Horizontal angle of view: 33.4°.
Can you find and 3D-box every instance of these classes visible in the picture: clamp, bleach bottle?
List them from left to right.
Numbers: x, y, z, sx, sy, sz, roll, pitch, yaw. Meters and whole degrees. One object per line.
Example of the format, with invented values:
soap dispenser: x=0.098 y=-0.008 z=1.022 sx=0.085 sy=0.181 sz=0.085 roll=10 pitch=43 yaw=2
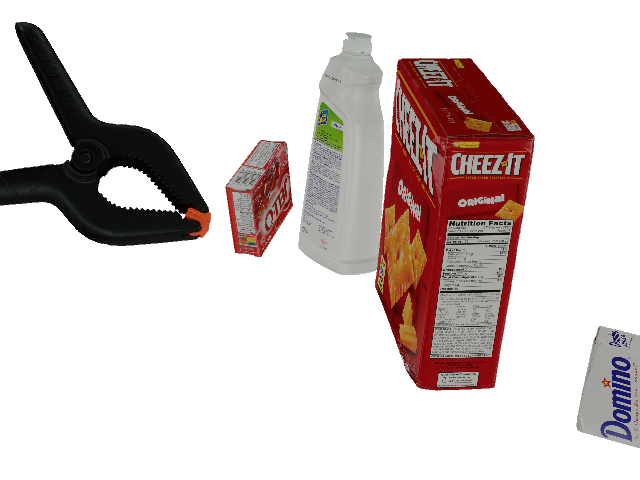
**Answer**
clamp: x=-0.174 y=-0.065 z=0.792 sx=0.210 sy=0.164 sz=0.036 roll=20 pitch=-19 yaw=-3
bleach bottle: x=0.032 y=-0.096 z=1.157 sx=0.067 sy=0.251 sz=0.103 roll=-8 pitch=25 yaw=-36

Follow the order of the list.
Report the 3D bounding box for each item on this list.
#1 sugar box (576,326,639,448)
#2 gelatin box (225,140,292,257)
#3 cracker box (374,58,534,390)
sugar box: x=0.317 y=0.142 z=0.922 sx=0.176 sy=0.093 sz=0.048 roll=12 pitch=23 yaw=16
gelatin box: x=-0.054 y=-0.040 z=0.983 sx=0.030 sy=0.073 sz=0.089 roll=9 pitch=37 yaw=18
cracker box: x=0.095 y=-0.015 z=0.835 sx=0.072 sy=0.214 sz=0.164 roll=-2 pitch=29 yaw=-9
